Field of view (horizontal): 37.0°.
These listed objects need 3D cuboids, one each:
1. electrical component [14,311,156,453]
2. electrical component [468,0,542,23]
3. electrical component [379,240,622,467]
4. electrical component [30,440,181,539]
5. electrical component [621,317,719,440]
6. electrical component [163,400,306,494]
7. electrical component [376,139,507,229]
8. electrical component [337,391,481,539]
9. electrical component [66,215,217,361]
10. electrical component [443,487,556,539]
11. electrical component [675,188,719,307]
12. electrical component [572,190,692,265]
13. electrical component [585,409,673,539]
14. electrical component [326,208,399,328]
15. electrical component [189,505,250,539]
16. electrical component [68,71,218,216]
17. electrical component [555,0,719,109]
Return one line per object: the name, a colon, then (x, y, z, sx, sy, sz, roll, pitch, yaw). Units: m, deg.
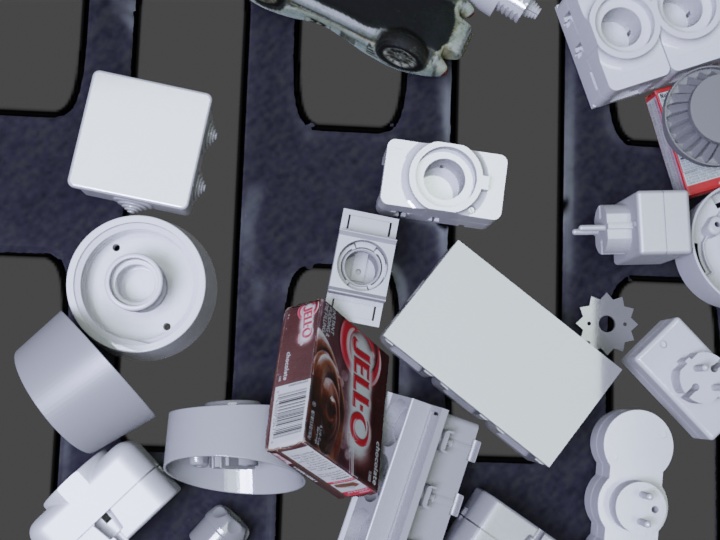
electrical component: (-0.192, 0.077, 0.753, 0.064, 0.099, 0.099, -36, 87, -1)
electrical component: (0.104, -0.220, 0.834, 0.081, 0.043, 0.043, 33, 82, 0)
electrical component: (0.100, 0.062, 0.791, 0.150, 0.061, 0.089, 38, 83, 1)
electrical component: (-0.183, 0.168, 0.765, 0.095, 0.053, 0.059, -43, 88, -7)
electrical component: (0.247, 0.080, 0.792, 0.047, 0.075, 0.083, -43, 88, -7)
electrical component: (-0.088, 0.125, 0.757, 0.099, 0.099, 0.064, -2, 77, -4)
electrical component: (0.061, -0.064, 0.807, 0.089, 0.055, 0.050, 8, 83, -3)
electrical component: (0.036, 0.157, 0.772, 0.063, 0.079, 0.121, 22, 82, -21)
electrical component: (-0.160, 0.011, 0.781, 0.108, 0.060, 0.108, 0, 84, -3)
electrical component: (0.110, 0.210, 0.779, 0.095, 0.053, 0.059, 35, 83, 1)
electrical component: (0.289, -0.016, 0.811, 0.099, 0.064, 0.099, 0, 83, -4)
electrical component: (0.199, -0.031, 0.807, 0.077, 0.065, 0.047, -1, 83, -4)
electrical component: (0.198, 0.170, 0.779, 0.052, 0.073, 0.138, 7, 83, -3)
electrical component: (0.000, 0.000, 0.791, 0.042, 0.064, 0.081, 12, 82, -2)
electrical component: (-0.111, 0.201, 0.776, 0.035, 0.035, 0.061, 42, 84, 2)
electrical component: (-0.160, -0.091, 0.799, 0.100, 0.048, 0.099, 12, 83, -2)
electrical component: (0.241, -0.194, 0.830, 0.150, 0.061, 0.089, -18, 85, -6)
